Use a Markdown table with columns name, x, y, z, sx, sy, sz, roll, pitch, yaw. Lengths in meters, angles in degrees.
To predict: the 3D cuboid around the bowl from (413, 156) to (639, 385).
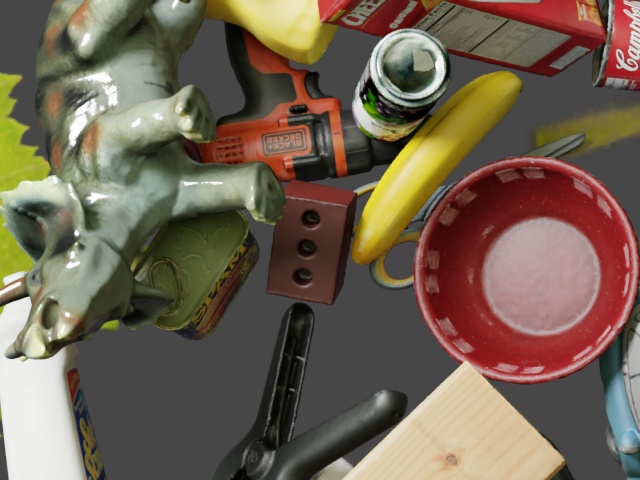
| name | x | y | z | sx | sy | sz | roll | pitch | yaw |
| --- | --- | --- | --- | --- | --- | --- | --- | --- | --- |
| bowl | 0.152 | 0.023 | 0.769 | 0.162 | 0.055 | 0.162 | -4 | 81 | 26 |

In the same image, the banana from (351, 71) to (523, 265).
| name | x | y | z | sx | sy | sz | roll | pitch | yaw |
| --- | --- | --- | --- | --- | --- | --- | --- | --- | --- |
| banana | 0.091 | -0.062 | 0.785 | 0.037 | 0.069 | 0.197 | 38 | 77 | 29 |

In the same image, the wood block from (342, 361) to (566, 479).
| name | x | y | z | sx | sy | sz | roll | pitch | yaw |
| --- | --- | --- | --- | --- | --- | --- | --- | --- | --- |
| wood block | 0.052 | 0.188 | 0.692 | 0.206 | 0.090 | 0.091 | -42 | 73 | -8 |

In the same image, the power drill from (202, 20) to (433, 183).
| name | x | y | z | sx | sy | sz | roll | pitch | yaw |
| --- | --- | --- | --- | --- | --- | --- | --- | --- | --- |
| power drill | -0.009 | -0.137 | 0.837 | 0.184 | 0.057 | 0.187 | -8 | 75 | 1 |

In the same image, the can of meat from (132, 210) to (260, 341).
| name | x | y | z | sx | sy | sz | roll | pitch | yaw |
| --- | --- | --- | --- | --- | --- | --- | --- | --- | --- |
| can of meat | -0.091 | 0.023 | 0.794 | 0.057 | 0.084 | 0.102 | 31 | 82 | 12 |

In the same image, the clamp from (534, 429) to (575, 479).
| name | x | y | z | sx | sy | sz | roll | pitch | yaw |
| --- | --- | --- | --- | --- | --- | --- | --- | --- | --- |
| clamp | 0.150 | 0.196 | 0.747 | 0.171 | 0.039 | 0.120 | 35 | 65 | 18 |

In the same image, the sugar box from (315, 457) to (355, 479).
| name | x | y | z | sx | sy | sz | roll | pitch | yaw |
| --- | --- | --- | --- | --- | --- | --- | --- | --- | --- |
| sugar box | 0.050 | 0.242 | 0.747 | 0.176 | 0.048 | 0.093 | 38 | 83 | 12 |

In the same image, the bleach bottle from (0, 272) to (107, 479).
| name | x | y | z | sx | sy | sz | roll | pitch | yaw |
| --- | --- | --- | --- | --- | --- | --- | --- | --- | --- |
| bleach bottle | -0.193 | 0.143 | 0.766 | 0.068 | 0.102 | 0.251 | -15 | 77 | -1 |

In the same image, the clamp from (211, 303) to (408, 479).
| name | x | y | z | sx | sy | sz | roll | pitch | yaw |
| --- | --- | --- | --- | --- | --- | --- | --- | --- | --- |
| clamp | -0.026 | 0.156 | 0.743 | 0.036 | 0.165 | 0.210 | 30 | 87 | -30 |

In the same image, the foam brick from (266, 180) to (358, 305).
| name | x | y | z | sx | sy | sz | roll | pitch | yaw |
| --- | --- | --- | --- | --- | --- | --- | --- | --- | --- |
| foam brick | -0.005 | 0.001 | 0.792 | 0.053 | 0.051 | 0.078 | 10 | 105 | 8 |

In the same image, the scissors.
| name | x | y | z | sx | sy | sz | roll | pitch | yaw |
| --- | --- | --- | --- | --- | --- | --- | --- | --- | --- |
| scissors | 0.113 | -0.019 | 0.817 | 0.202 | 0.016 | 0.096 | -10 | 77 | 4 |

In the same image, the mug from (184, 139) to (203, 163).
| name | x | y | z | sx | sy | sz | roll | pitch | yaw |
| --- | --- | --- | --- | --- | --- | --- | --- | --- | --- |
| mug | -0.143 | -0.053 | 0.818 | 0.093 | 0.081 | 0.117 | 21 | 80 | 10 |

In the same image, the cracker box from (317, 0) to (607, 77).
| name | x | y | z | sx | sy | sz | roll | pitch | yaw |
| --- | --- | --- | --- | --- | --- | --- | --- | --- | --- |
| cracker box | 0.094 | -0.218 | 0.774 | 0.213 | 0.072 | 0.164 | 6 | 64 | -30 |

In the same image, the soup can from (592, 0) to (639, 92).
| name | x | y | z | sx | sy | sz | roll | pitch | yaw |
| --- | --- | --- | --- | --- | --- | --- | --- | --- | --- |
| soup can | 0.262 | -0.143 | 0.804 | 0.102 | 0.068 | 0.068 | 8 | 78 | 7 |

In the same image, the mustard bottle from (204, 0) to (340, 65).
| name | x | y | z | sx | sy | sz | roll | pitch | yaw |
| --- | --- | --- | --- | --- | --- | --- | --- | --- | --- |
| mustard bottle | -0.071 | -0.209 | 0.799 | 0.192 | 0.058 | 0.096 | 24 | 81 | 10 |
